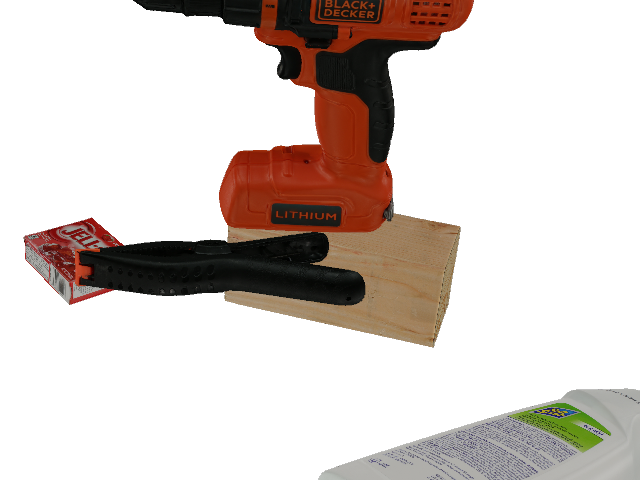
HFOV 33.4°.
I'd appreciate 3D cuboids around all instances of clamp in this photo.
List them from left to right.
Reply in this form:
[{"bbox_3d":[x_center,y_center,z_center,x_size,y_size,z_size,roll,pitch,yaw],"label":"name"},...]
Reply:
[{"bbox_3d":[-0.073,0.021,0.789,0.209,0.036,0.165,-1,10,-16],"label":"clamp"}]

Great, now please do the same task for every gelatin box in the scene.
[{"bbox_3d":[-0.222,0.017,0.988,0.073,0.030,0.089,-18,40,-36],"label":"gelatin box"}]

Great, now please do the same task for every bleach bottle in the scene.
[{"bbox_3d":[0.124,0.133,0.590,0.250,0.068,0.103,-12,23,-33],"label":"bleach bottle"}]

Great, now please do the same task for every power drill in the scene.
[{"bbox_3d":[-0.018,-0.087,0.595,0.184,0.057,0.188,3,-43,-4],"label":"power drill"}]

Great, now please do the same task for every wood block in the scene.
[{"bbox_3d":[0.021,0.023,1.026,0.206,0.090,0.090,12,29,12],"label":"wood block"}]
